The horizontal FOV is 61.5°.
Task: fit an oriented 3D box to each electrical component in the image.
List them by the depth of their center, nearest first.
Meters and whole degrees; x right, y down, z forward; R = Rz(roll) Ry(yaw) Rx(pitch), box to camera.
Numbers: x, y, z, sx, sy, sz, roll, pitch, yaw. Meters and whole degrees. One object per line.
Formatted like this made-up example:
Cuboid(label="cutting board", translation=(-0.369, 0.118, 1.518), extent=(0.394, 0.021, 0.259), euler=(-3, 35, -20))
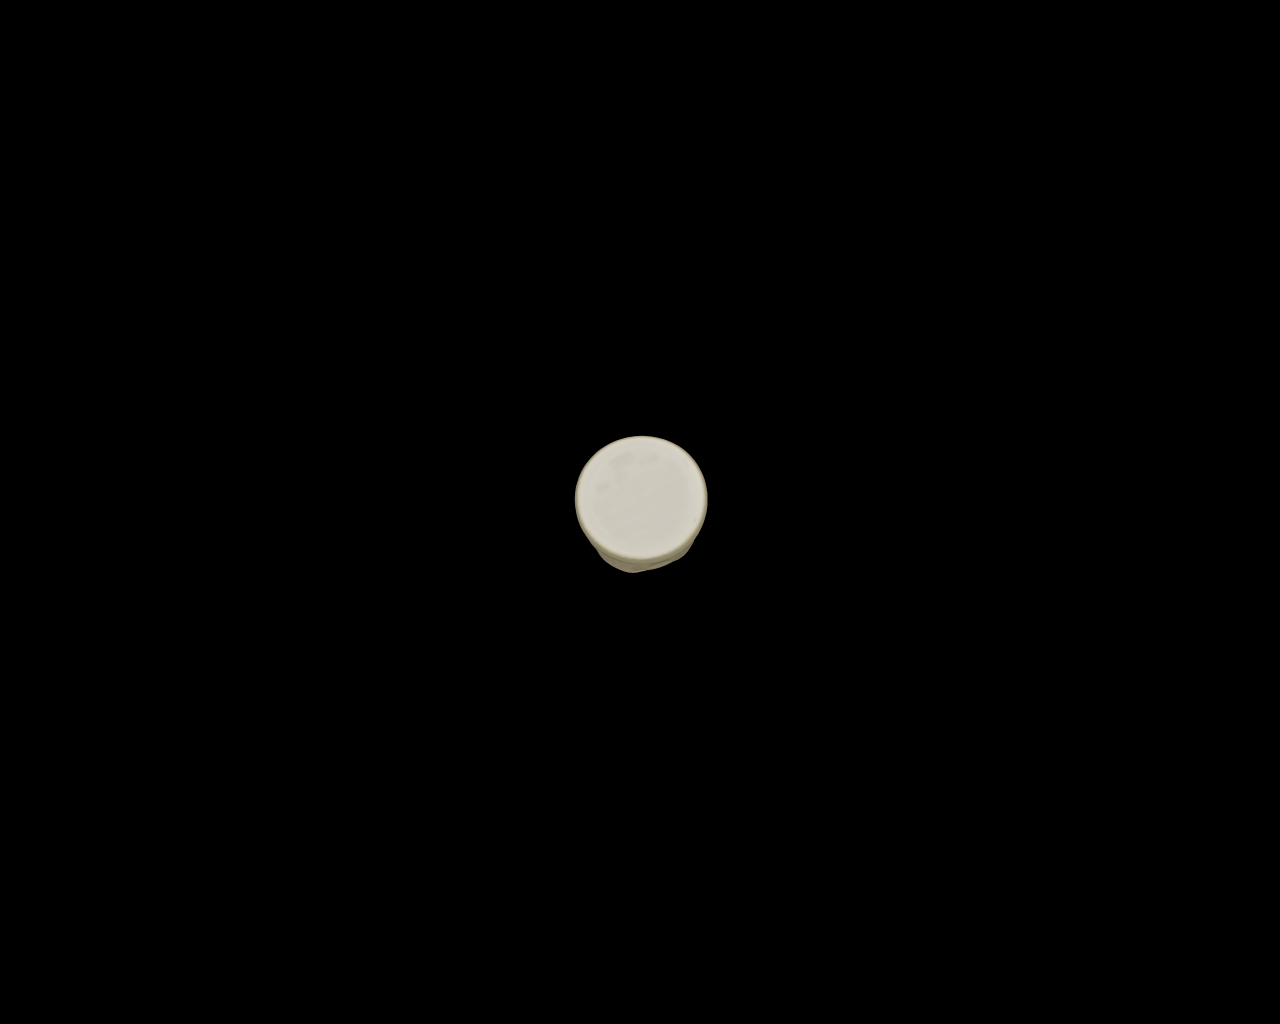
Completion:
Cuboid(label="electrical component", translation=(0.001, -0.003, 0.650), extent=(0.080, 0.080, 0.051), euler=(0, -16, 0))
